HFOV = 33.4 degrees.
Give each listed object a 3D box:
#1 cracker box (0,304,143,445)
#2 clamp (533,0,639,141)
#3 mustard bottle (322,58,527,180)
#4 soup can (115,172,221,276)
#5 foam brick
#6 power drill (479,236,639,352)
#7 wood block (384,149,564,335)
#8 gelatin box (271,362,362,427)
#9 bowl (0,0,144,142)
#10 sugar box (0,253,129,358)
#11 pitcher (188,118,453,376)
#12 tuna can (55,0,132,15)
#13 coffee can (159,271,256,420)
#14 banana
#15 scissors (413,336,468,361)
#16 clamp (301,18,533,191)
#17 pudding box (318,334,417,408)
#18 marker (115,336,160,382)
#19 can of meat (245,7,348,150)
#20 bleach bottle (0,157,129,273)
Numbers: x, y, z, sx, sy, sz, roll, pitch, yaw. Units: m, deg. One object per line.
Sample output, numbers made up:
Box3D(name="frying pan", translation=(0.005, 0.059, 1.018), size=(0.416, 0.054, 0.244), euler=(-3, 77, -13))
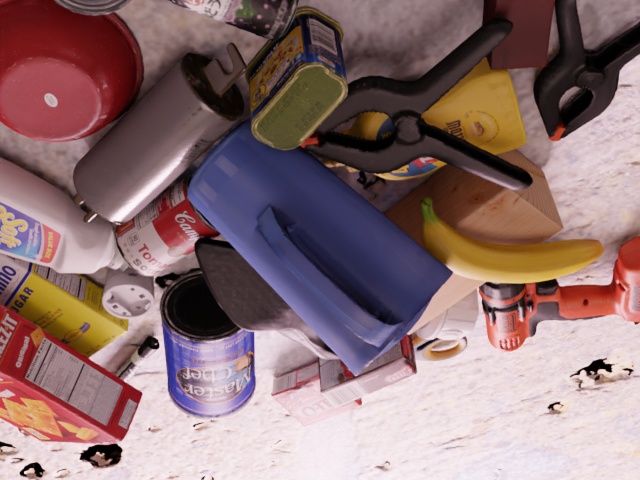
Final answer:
Box3D(name="cracker box", translation=(-0.331, 0.154, 1.182), size=(0.164, 0.072, 0.213), euler=(-8, 143, 41))
Box3D(name="clamp", translation=(0.258, -0.163, 0.988), size=(0.120, 0.039, 0.171), euler=(5, 140, -3))
Box3D(name="mustard bottle", translation=(0.093, -0.105, 1.015), size=(0.192, 0.058, 0.096), euler=(-16, 134, 11))
Box3D(name="soup can", translation=(-0.148, -0.015, 1.075), size=(0.102, 0.068, 0.068), euler=(-30, 130, 24))
Box3D(name="foam brick", translation=(0.173, -0.196, 0.937), size=(0.053, 0.051, 0.078), euler=(-3, 135, -1))
Box3D(name="power drill", translation=(0.270, 0.047, 1.187), size=(0.188, 0.057, 0.184), euler=(-8, 139, 6))
Box3D(name="wood block", translation=(0.132, -0.004, 1.098), size=(0.090, 0.090, 0.206), euler=(32, 123, -32))
Box3D(name="gelatin box", translation=(-0.003, 0.187, 1.307), size=(0.089, 0.030, 0.073), euler=(-24, 127, 26))
Box3D(name="bowl", translation=(-0.239, -0.141, 0.950), size=(0.162, 0.055, 0.162), euler=(-3, 135, -3))
Box3D(name="sugar box", translation=(-0.302, 0.065, 1.154), size=(0.093, 0.048, 0.176), euler=(-34, 130, 28))
Box3D(name="pitcher", translation=(-0.006, 0.001, 0.986), size=(0.243, 0.144, 0.149), euler=(43, 150, 4))
Box3D(name="tuna can", translation=(-0.189, -0.231, 0.879), size=(0.086, 0.034, 0.086), euler=(-3, 135, -3))
Box3D(name="coffee can", translation=(-0.122, 0.118, 1.185), size=(0.102, 0.103, 0.140), euler=(-1, 135, -4))
Box3D(name="banana", translation=(0.176, 0.012, 1.028), size=(0.197, 0.037, 0.070), euler=(12, 133, -18))
Box3D(name="scissors", translation=(0.097, 0.148, 1.298), size=(0.096, 0.016, 0.202), euler=(24, 131, -28))
Box3D(name="clamp", translation=(0.084, -0.116, 0.950), size=(0.210, 0.036, 0.164), euler=(0, 122, 10))
Box3D(name="pudding box", translation=(0.052, 0.130, 1.223), size=(0.114, 0.090, 0.039), euler=(-25, 131, 19))
Box3D(name="marker", translation=(-0.226, 0.152, 1.268), size=(0.020, 0.020, 0.121), euler=(25, 127, -27))
Box3D(name="can of meat", translation=(-0.021, -0.141, 0.950), size=(0.057, 0.084, 0.102), euler=(26, 127, -28))
Box3D(name="bleach bottle", translation=(-0.297, -0.029, 1.052), size=(0.250, 0.068, 0.103), euler=(23, 128, -29))
